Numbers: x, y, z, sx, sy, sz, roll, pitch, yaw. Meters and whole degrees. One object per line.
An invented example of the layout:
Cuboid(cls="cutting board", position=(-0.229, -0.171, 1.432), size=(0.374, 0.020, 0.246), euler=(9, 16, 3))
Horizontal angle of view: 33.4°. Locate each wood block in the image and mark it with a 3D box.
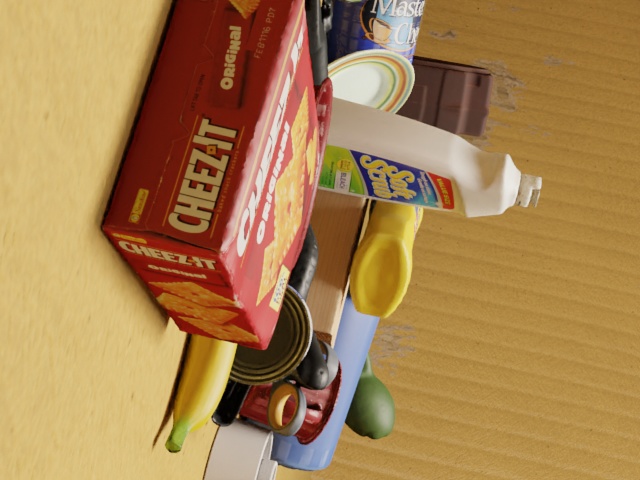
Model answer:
Cuboid(cls="wood block", position=(-0.007, 0.002, 1.092), size=(0.090, 0.091, 0.206), euler=(89, 14, -70))

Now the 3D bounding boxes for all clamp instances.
Cuboid(cls="clamp", position=(-0.045, 0.062, 0.957), size=(0.165, 0.036, 0.210), euler=(-36, -137, 43))
Cuboid(cls="clamp", position=(-0.007, -0.183, 0.916), size=(0.171, 0.039, 0.120), euler=(-19, 106, -82))

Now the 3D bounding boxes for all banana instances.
Cuboid(cls="banana", position=(-0.075, 0.057, 0.787), size=(0.069, 0.037, 0.198), euler=(-157, -100, -84))

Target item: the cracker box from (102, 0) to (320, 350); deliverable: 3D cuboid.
Cuboid(cls="cracker box", position=(-0.051, -0.039, 0.638), size=(0.214, 0.072, 0.164), euler=(83, 20, -72))

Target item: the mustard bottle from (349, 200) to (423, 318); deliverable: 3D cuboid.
Cuboid(cls="mustard bottle", position=(0.072, -0.007, 1.097), size=(0.191, 0.058, 0.096), euler=(-70, 170, -61))

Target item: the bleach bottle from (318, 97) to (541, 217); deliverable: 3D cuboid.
Cuboid(cls="bleach bottle", position=(0.086, -0.076, 1.017), size=(0.103, 0.251, 0.068), euler=(95, 9, -55))

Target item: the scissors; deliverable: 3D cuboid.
Cuboid(cls="scissors", position=(-0.044, 0.126, 0.970), size=(0.202, 0.016, 0.096), euler=(-8, -124, 62))

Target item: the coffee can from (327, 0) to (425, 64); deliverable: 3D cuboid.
Cuboid(cls="coffee can", position=(0.058, -0.242, 1.146), size=(0.102, 0.103, 0.140), euler=(-64, 165, -68))

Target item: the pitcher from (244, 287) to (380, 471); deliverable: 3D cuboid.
Cuboid(cls="pitcher", position=(-0.014, 0.128, 1.217), size=(0.149, 0.145, 0.243), euler=(8, 98, -72))

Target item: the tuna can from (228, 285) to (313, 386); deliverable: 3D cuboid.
Cuboid(cls="tuna can", position=(-0.049, 0.071, 0.844), size=(0.033, 0.086, 0.086), euler=(30, 73, -85))

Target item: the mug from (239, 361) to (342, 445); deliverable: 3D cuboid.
Cuboid(cls="mug", position=(-0.033, 0.149, 1.048), size=(0.093, 0.081, 0.117), euler=(-63, -162, 8))

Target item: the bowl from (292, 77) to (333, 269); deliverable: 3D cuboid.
Cuboid(cls="bowl", position=(-0.033, -0.058, 0.872), size=(0.162, 0.055, 0.162), euler=(13, 89, -85))
